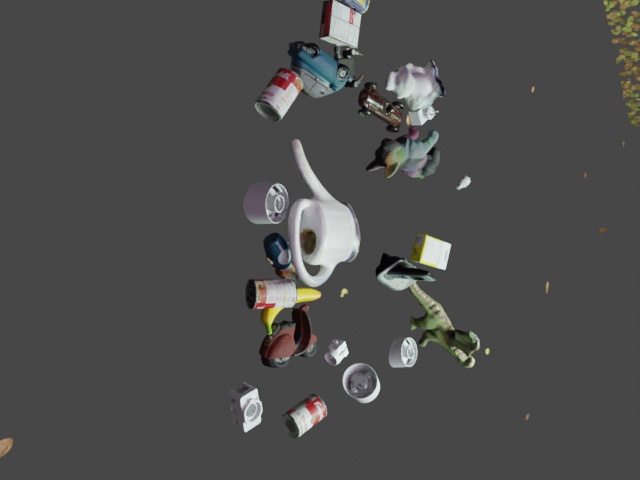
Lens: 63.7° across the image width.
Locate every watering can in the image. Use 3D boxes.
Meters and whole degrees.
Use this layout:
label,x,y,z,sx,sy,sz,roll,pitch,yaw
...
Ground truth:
label,x,y,z,sx,sy,sz,roll,pitch,yaw
watering can,0.004,-0.063,1.254,0.224,0.103,0.349,2,85,-52

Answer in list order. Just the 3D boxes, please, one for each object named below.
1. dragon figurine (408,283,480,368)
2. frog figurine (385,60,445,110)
label,x,y,z,sx,sy,sz,roll,pitch,yaw
dragon figurine,0.408,0.273,1.654,0.124,0.244,0.402,-46,130,-24
frog figurine,0.259,-0.440,1.480,0.160,0.123,0.136,-13,98,-8
